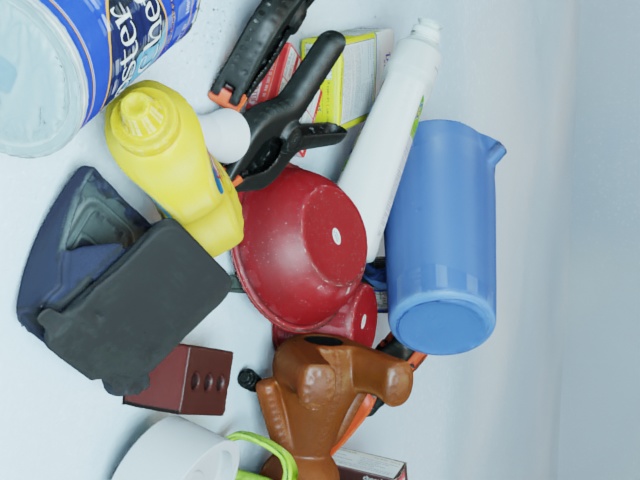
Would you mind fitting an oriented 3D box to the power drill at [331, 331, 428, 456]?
[{"bbox_3d":[0.049,0.161,1.162,0.187,0.057,0.185,-34,160,-54],"label":"power drill"}]

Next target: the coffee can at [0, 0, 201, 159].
[{"bbox_3d":[-0.143,-0.124,0.602,0.140,0.103,0.103,-57,146,-49],"label":"coffee can"}]

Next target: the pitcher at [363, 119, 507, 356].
[{"bbox_3d":[0.118,0.002,1.139,0.149,0.145,0.242,110,-11,-48],"label":"pitcher"}]

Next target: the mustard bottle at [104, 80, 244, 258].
[{"bbox_3d":[-0.099,-0.053,0.702,0.096,0.058,0.191,61,-3,15],"label":"mustard bottle"}]

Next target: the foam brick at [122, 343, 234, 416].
[{"bbox_3d":[-0.107,0.106,0.817,0.078,0.051,0.053,23,74,-68],"label":"foam brick"}]

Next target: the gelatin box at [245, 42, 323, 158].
[{"bbox_3d":[-0.033,-0.128,0.981,0.089,0.030,0.073,50,50,-57],"label":"gelatin box"}]

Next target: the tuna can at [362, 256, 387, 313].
[{"bbox_3d":[0.073,0.051,1.215,0.086,0.086,0.034,-45,137,-58],"label":"tuna can"}]

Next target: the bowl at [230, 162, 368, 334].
[{"bbox_3d":[-0.006,0.001,0.961,0.161,0.055,0.162,18,66,-46],"label":"bowl"}]

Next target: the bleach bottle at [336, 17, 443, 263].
[{"bbox_3d":[0.068,-0.105,1.093,0.102,0.068,0.251,58,53,-85],"label":"bleach bottle"}]

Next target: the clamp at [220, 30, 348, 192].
[{"bbox_3d":[-0.030,-0.091,0.926,0.171,0.039,0.120,-45,144,-22],"label":"clamp"}]

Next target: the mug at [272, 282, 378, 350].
[{"bbox_3d":[0.011,0.081,1.071,0.117,0.082,0.093,22,74,-68],"label":"mug"}]

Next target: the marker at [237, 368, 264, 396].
[{"bbox_3d":[-0.050,0.145,1.018,0.121,0.020,0.020,49,50,-62],"label":"marker"}]

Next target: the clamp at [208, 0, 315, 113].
[{"bbox_3d":[-0.029,-0.196,0.908,0.210,0.036,0.164,-60,179,-8],"label":"clamp"}]

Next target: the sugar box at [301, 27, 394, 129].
[{"bbox_3d":[0.030,-0.170,1.112,0.176,0.048,0.093,-36,130,-66],"label":"sugar box"}]

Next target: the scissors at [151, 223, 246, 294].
[{"bbox_3d":[-0.101,0.049,0.869,0.201,0.016,0.096,50,50,-61],"label":"scissors"}]

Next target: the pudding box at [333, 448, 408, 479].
[{"bbox_3d":[0.039,0.272,1.145,0.039,0.114,0.090,-47,137,-53],"label":"pudding box"}]
